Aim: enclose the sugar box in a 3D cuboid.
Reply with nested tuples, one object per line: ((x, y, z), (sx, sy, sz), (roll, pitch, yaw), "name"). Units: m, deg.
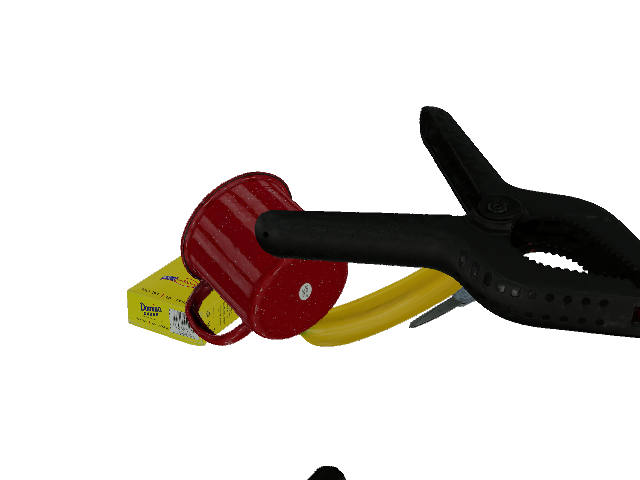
((-0.111, 0.044, 1.113), (0.093, 0.048, 0.176), (15, 31, 24), "sugar box")

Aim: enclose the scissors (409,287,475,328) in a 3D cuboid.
((0.156, 0.053, 1.231), (0.201, 0.016, 0.096), (-10, 39, -33), "scissors")

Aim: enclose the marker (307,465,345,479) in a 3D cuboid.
((-0.022, 0.131, 0.462), (0.020, 0.020, 0.120), (0, 17, 32), "marker")

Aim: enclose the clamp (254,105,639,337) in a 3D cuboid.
((0.081, -0.001, 0.559), (0.164, 0.036, 0.210), (-30, 46, -33), "clamp")

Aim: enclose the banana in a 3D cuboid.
((0.064, 0.054, 0.945), (0.198, 0.037, 0.069), (-25, -14, 9), "banana")

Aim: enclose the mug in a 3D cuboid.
((-0.044, 0.022, 0.725), (0.082, 0.117, 0.093), (43, -2, 37), "mug")
